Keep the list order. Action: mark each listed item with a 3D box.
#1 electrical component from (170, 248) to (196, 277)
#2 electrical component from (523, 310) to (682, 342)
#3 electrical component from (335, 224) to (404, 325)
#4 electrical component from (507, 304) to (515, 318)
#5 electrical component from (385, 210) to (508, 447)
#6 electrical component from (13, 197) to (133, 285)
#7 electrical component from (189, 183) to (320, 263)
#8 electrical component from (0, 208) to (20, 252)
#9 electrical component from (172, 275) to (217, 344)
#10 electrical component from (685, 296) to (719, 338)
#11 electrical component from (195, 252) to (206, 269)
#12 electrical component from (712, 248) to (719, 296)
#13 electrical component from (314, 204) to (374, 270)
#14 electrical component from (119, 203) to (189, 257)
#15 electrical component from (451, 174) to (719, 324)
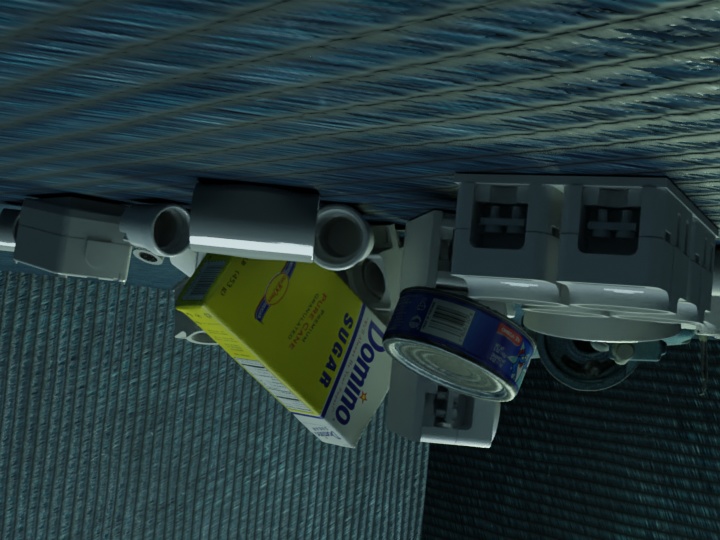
[{"bbox_3d":[-0.135,-0.017,0.892,0.081,0.043,0.043,34,-173,21],"label":"electrical component"},{"bbox_3d":[0.169,0.010,0.747,0.108,0.060,0.108,1,-172,0],"label":"electrical component"},{"bbox_3d":[0.000,0.000,0.858,0.063,0.078,0.121,-20,-166,-40],"label":"electrical component"},{"bbox_3d":[0.101,0.025,1.171,0.109,0.056,0.109,6,176,-14],"label":"electrical component"},{"bbox_3d":[0.063,0.041,0.737,0.062,0.150,0.089,7,176,-9],"label":"electrical component"},{"bbox_3d":[-0.230,-0.028,0.854,0.062,0.061,0.096,8,-177,-43],"label":"electrical component"},{"bbox_3d":[-0.066,-0.028,0.690,0.077,0.043,0.079,6,177,-1],"label":"electrical component"},{"bbox_3d":[-0.289,-0.034,0.931,0.079,0.044,0.077,6,177,-5],"label":"electrical component"},{"bbox_3d":[-0.089,0.023,0.991,0.105,0.060,0.186,7,159,-30],"label":"electrical component"},{"bbox_3d":[0.256,0.020,0.839,0.186,0.060,0.105,3,176,33],"label":"electrical component"},{"bbox_3d":[-0.104,-0.012,0.819,0.042,0.081,0.063,7,-161,-13],"label":"electrical component"},{"bbox_3d":[0.251,0.001,0.759,0.035,0.035,0.061,9,178,-40],"label":"electrical component"},{"bbox_3d":[-0.011,-0.022,0.740,0.044,0.044,0.065,5,-179,9],"label":"electrical component"},{"bbox_3d":[-0.154,-0.032,0.811,0.046,0.040,0.040,8,179,44],"label":"electrical component"},{"bbox_3d":[0.132,-0.007,0.602,0.105,0.060,0.186,4,176,26],"label":"electrical component"}]
